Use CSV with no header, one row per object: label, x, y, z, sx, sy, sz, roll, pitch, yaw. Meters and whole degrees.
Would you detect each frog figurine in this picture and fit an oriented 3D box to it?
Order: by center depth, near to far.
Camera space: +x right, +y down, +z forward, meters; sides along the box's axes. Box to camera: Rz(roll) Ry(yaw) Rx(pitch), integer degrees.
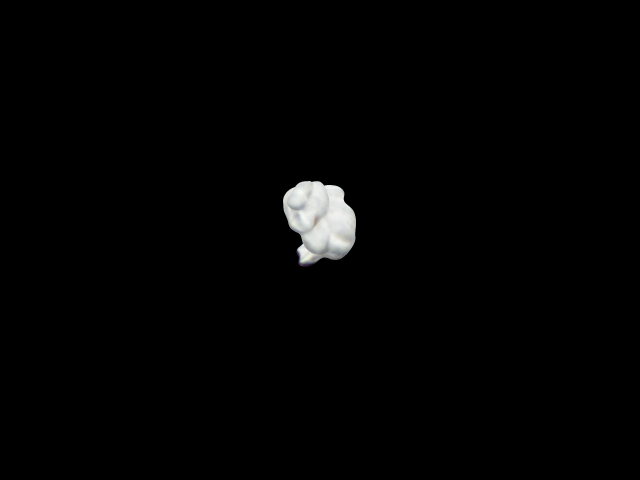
frog figurine,0.003,-0.043,0.850,0.123,0.140,0.155,17,-37,13
